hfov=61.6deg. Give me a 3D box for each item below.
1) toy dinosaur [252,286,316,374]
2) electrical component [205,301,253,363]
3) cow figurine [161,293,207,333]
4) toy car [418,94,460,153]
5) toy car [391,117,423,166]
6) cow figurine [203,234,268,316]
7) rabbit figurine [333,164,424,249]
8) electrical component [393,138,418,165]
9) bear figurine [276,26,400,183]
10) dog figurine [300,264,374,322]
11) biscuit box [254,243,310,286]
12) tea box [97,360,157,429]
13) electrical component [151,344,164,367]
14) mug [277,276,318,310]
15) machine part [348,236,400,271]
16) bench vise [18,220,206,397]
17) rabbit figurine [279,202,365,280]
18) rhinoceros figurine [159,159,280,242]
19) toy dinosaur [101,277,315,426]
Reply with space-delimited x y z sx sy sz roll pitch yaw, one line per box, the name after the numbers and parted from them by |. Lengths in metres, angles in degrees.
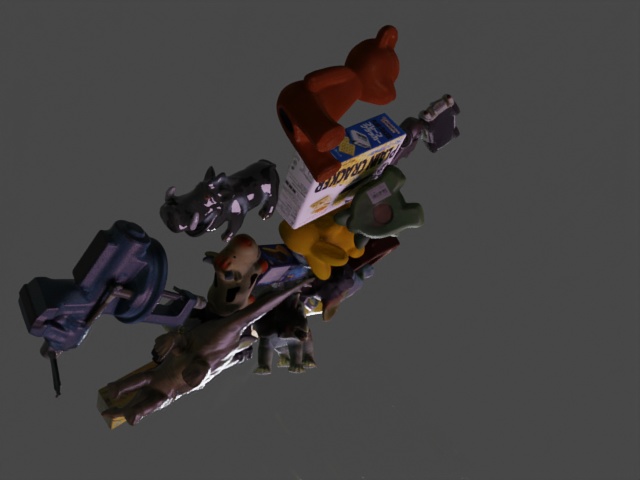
-0.075 0.206 1.248 0.131 0.192 0.404 0 173 4 | toy dinosaur
-0.204 0.185 1.113 0.058 0.134 0.114 -3 97 -59 | electrical component
-0.258 0.157 1.049 0.098 0.068 0.167 -39 162 -17 | cow figurine
0.249 -0.242 1.128 0.073 0.056 0.201 -35 162 5 | toy car
0.135 -0.164 1.085 0.202 0.053 0.089 -52 179 36 | toy car
-0.161 0.065 0.985 0.127 0.086 0.194 -34 157 -48 | cow figurine
0.114 -0.051 1.008 0.159 0.121 0.170 -39 180 14 | rabbit figurine
0.181 -0.199 1.148 0.063 0.021 0.094 -33 160 -22 | electrical component
0.045 -0.188 0.725 0.196 0.132 0.120 -29 161 -15 | bear figurine
0.016 0.105 1.185 0.191 0.108 0.219 -39 -178 35 | dog figurine
-0.083 0.048 1.142 0.059 0.063 0.202 -47 162 20 | biscuit box
-0.395 0.330 1.181 0.169 0.068 0.098 -24 156 -39 | tea box
-0.323 0.236 1.141 0.078 0.045 0.102 -13 149 -52 | electrical component
-0.043 0.125 1.357 0.081 0.109 0.107 -50 173 16 | mug
0.089 0.038 1.385 0.201 0.087 0.201 -37 170 35 | machine part
-0.263 0.085 0.735 0.240 0.129 0.223 23 97 -51 | bench vise
-0.002 -0.003 1.082 0.173 0.162 0.122 0 152 -37 | rabbit figurine
-0.135 -0.055 0.762 0.190 0.073 0.112 -28 160 -35 | rhinoceros figurine
-0.213 0.202 0.967 0.471 0.105 0.198 -34 171 16 | toy dinosaur
